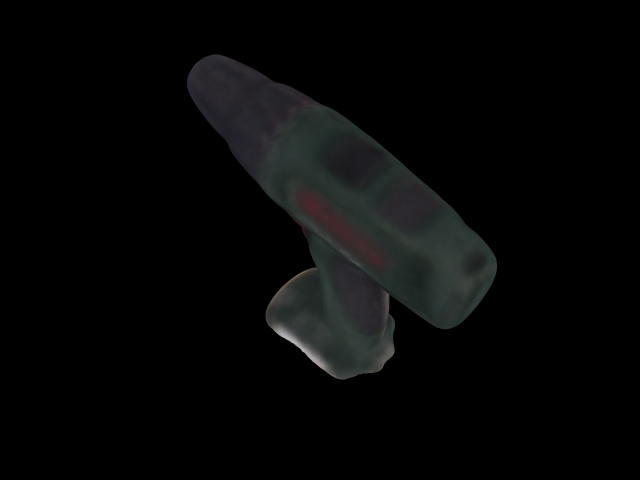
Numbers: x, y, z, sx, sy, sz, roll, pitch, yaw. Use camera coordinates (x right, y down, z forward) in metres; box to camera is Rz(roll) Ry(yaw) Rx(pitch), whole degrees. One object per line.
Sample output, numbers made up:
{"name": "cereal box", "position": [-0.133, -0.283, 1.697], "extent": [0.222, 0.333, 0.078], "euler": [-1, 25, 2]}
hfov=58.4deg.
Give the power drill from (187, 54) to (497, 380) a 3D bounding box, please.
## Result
{"name": "power drill", "position": [0.004, 0.001, 0.400], "extent": [0.229, 0.208, 0.076], "euler": [33, 58, 24]}
